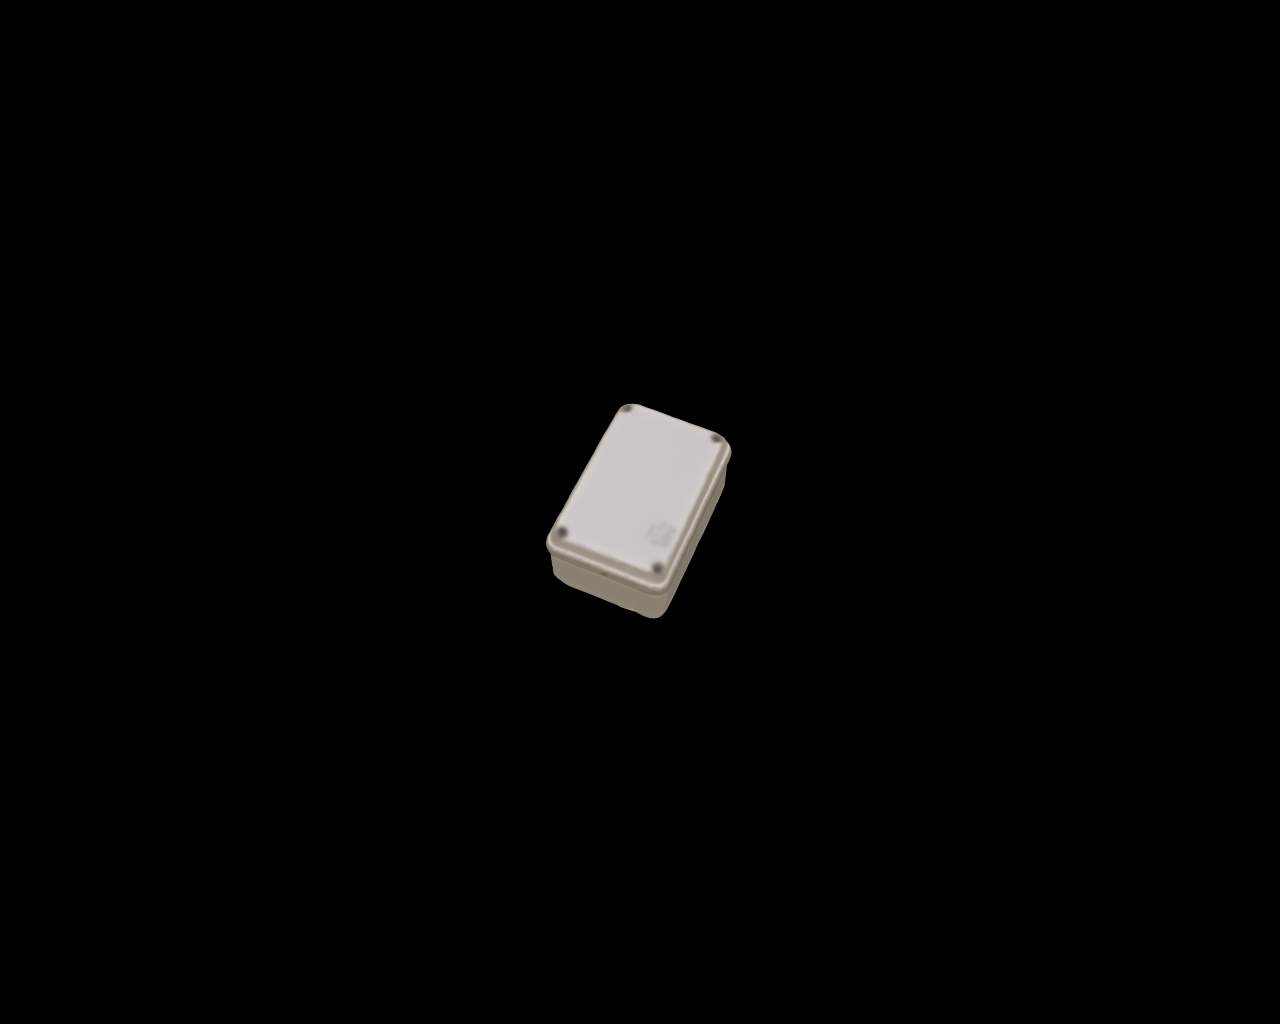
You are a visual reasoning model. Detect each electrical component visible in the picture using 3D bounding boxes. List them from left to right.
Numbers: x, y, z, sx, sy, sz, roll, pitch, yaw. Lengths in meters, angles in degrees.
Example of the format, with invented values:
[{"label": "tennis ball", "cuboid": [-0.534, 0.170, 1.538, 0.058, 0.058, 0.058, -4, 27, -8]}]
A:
[{"label": "electrical component", "cuboid": [0.001, -0.003, 0.650, 0.078, 0.113, 0.057, 21, -28, 12]}]
